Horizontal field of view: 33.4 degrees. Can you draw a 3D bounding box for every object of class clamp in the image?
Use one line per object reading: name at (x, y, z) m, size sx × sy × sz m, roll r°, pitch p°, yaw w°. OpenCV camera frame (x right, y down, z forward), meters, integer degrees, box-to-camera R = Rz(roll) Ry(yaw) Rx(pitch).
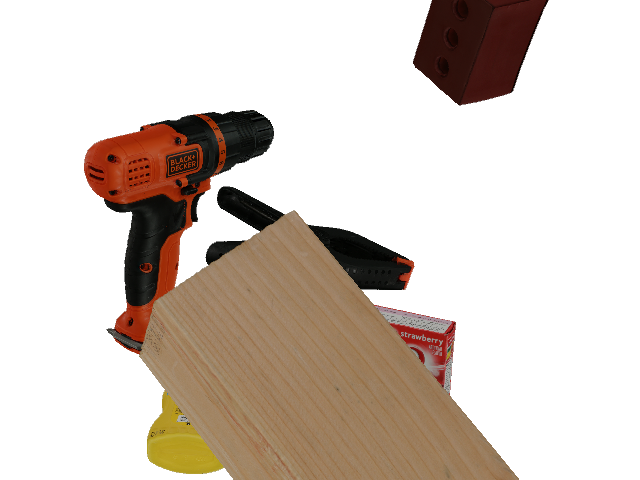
clamp at (-0.013, 0.011, 1.031) m, size 0.210 × 0.036 × 0.164 m, roll 18°, pitch 23°, yaw -1°

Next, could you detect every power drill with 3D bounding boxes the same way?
power drill at (-0.109, -0.010, 0.874) m, size 0.057 × 0.188 × 0.184 m, roll 18°, pitch 26°, yaw 40°

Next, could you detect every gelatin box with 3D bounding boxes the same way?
gelatin box at (0.056, 0.091, 0.820) m, size 0.089 × 0.073 × 0.030 m, roll 11°, pitch 23°, yaw 20°

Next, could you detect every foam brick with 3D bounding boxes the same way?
foam brick at (0.103, -0.136, 0.694) m, size 0.051 × 0.078 × 0.053 m, roll -20°, pitch 52°, yaw -32°

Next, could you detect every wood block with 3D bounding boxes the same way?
wood block at (0.009, 0.101, 0.536) m, size 0.090 × 0.206 × 0.090 m, roll -35°, pitch -12°, yaw -26°

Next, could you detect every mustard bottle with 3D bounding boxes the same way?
mustard bottle at (-0.148, 0.206, 1.302) m, size 0.096 × 0.058 × 0.191 m, roll 3°, pitch 24°, yaw 2°
